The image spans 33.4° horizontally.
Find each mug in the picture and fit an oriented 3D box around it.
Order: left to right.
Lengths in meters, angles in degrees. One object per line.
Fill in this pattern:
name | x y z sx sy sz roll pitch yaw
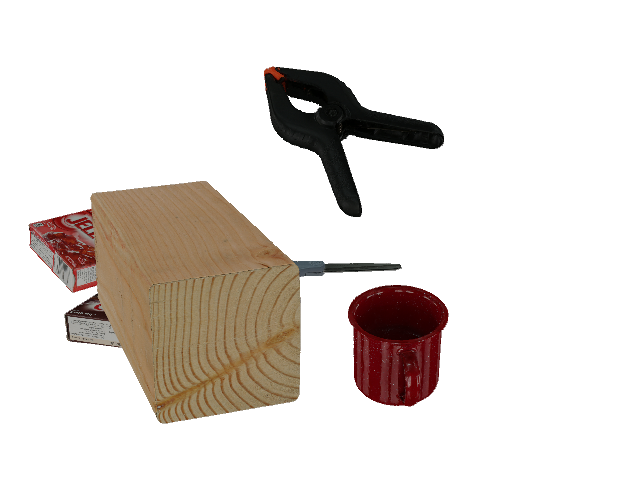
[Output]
mug | 0.075 0.107 0.996 0.093 0.081 0.117 -7 32 -9

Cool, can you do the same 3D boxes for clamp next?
clamp | 0.022 -0.104 0.946 0.120 0.172 0.039 -29 -27 -25

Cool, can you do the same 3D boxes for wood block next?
wood block | -0.089 0.031 0.709 0.090 0.090 0.206 -7 19 -20

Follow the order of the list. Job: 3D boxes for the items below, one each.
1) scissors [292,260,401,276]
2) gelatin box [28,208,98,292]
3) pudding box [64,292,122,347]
scissors | -0.015 0.037 1.154 0.202 0.016 0.096 5 22 5
gelatin box | -0.219 0.006 0.994 0.073 0.030 0.089 -17 40 -36
pudding box | -0.224 0.091 1.235 0.114 0.039 0.090 3 16 18
